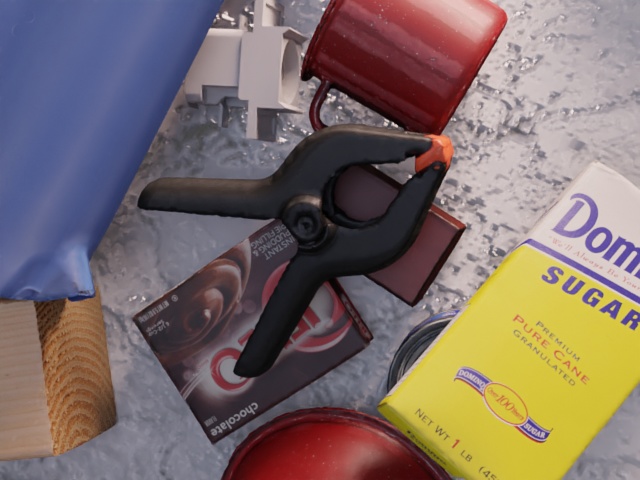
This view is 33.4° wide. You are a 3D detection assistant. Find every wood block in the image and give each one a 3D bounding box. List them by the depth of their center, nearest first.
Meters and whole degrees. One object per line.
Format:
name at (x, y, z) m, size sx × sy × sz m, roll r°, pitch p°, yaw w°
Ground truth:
wood block at (-0.240, 0.086, 0.644) m, size 0.206 × 0.090 × 0.091 m, roll -8°, pitch 91°, yaw 13°

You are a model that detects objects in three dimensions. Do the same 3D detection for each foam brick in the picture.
foam brick at (0.036, -0.006, 0.600) m, size 0.078 × 0.053 × 0.051 m, roll 33°, pitch 99°, yaw 9°

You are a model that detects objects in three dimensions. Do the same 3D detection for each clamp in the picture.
clamp at (-0.004, 0.001, 0.563) m, size 0.172 × 0.039 × 0.120 m, roll -19°, pitch 102°, yaw 21°

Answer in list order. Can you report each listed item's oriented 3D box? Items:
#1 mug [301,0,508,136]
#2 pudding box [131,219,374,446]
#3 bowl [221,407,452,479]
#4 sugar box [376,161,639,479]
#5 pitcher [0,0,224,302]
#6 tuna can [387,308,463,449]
mug at (0.041, -0.096, 0.575) m, size 0.081 × 0.093 × 0.117 m, roll 31°, pitch 84°, yaw 4°
pudding box at (-0.038, 0.052, 0.625) m, size 0.113 × 0.039 × 0.090 m, roll -34°, pitch 86°, yaw 11°
bowl at (0.004, 0.179, 0.598) m, size 0.162 × 0.055 × 0.162 m, roll 5°, pitch 103°, yaw 20°
sugar box at (0.122, 0.052, 0.558) m, size 0.093 × 0.048 × 0.176 m, roll 41°, pitch 80°, yaw 5°
pitcher at (-0.144, -0.101, 0.573) m, size 0.149 × 0.145 × 0.243 m, roll 28°, pitch 99°, yaw -23°
tuna can at (0.081, 0.083, 0.604) m, size 0.086 × 0.033 × 0.086 m, roll 1°, pitch 92°, yaw 12°
